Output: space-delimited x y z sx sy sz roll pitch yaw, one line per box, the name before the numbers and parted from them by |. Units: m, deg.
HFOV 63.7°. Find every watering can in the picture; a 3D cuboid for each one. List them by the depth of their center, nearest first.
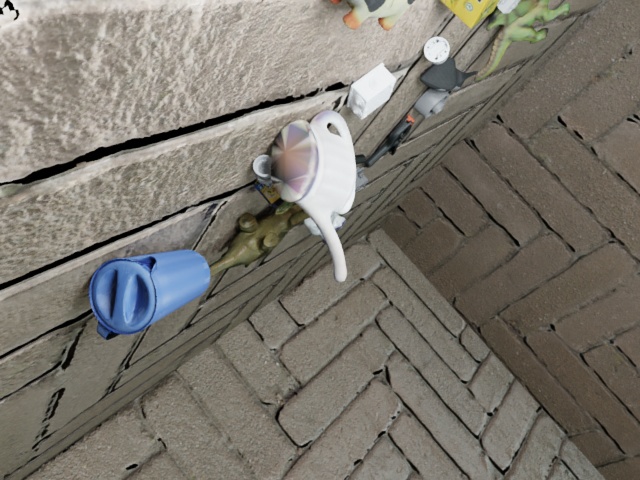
watering can | 0.003 -0.094 1.010 0.104 0.350 0.223 -4 171 37

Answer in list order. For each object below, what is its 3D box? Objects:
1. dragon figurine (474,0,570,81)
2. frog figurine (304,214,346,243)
dragon figurine | 0.529 -0.604 1.420 0.243 0.124 0.403 -5 145 -47
frog figurine | 0.005 -0.087 1.736 0.137 0.125 0.156 -32 135 0
